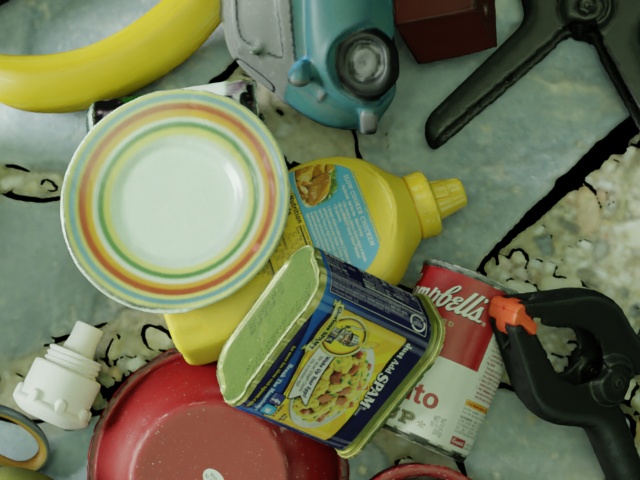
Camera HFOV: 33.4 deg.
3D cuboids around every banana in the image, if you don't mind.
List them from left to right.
[{"bbox_3d":[-0.131,-0.122,0.661,0.198,0.037,0.069,-17,106,1],"label":"banana"}]

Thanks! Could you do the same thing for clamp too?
[{"bbox_3d":[0.154,-0.136,0.668,0.164,0.036,0.210,5,81,7],"label":"clamp"},{"bbox_3d":[0.161,0.089,0.617,0.171,0.039,0.120,23,82,-22],"label":"clamp"}]

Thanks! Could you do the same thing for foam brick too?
[{"bbox_3d":[0.076,-0.157,0.649,0.051,0.053,0.078,-7,72,20],"label":"foam brick"}]

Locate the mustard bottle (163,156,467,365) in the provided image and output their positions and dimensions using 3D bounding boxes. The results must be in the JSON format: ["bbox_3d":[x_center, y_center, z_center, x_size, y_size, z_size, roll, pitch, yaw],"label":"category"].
[{"bbox_3d":[-0.004,0.001,0.641,0.191,0.058,0.096,-19,64,-2],"label":"mustard bottle"}]

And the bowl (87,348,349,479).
[{"bbox_3d":[-0.062,0.140,0.630,0.162,0.055,0.162,0,84,0],"label":"bowl"}]

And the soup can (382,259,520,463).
[{"bbox_3d":[0.073,0.071,0.629,0.068,0.068,0.102,23,83,3],"label":"soup can"}]

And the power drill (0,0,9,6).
[{"bbox_3d":[-0.262,-0.220,0.672,0.184,0.057,0.187,-33,87,-7],"label":"power drill"}]

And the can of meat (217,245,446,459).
[{"bbox_3d":[0.004,0.061,0.589,0.083,0.057,0.102,26,111,-26],"label":"can of meat"}]

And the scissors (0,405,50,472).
[{"bbox_3d":[-0.258,0.116,0.612,0.201,0.016,0.096,19,98,-25],"label":"scissors"}]

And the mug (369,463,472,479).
[{"bbox_3d":[0.068,0.173,0.611,0.117,0.081,0.093,4,84,1],"label":"mug"}]
